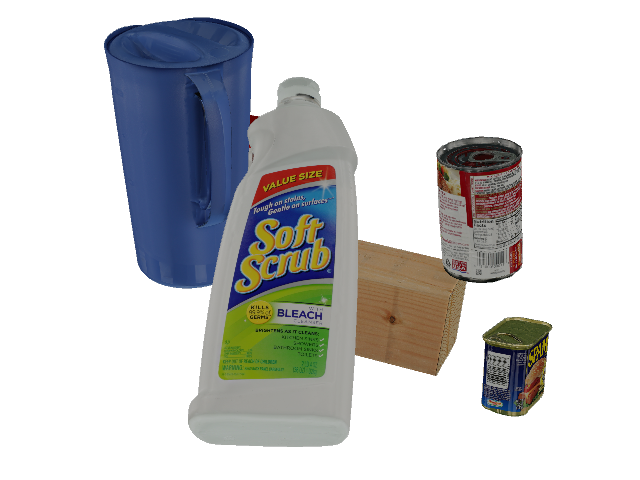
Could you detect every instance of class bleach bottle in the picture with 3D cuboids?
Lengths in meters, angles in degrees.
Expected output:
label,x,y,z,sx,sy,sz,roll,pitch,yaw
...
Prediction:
label,x,y,z,sx,sy,sz,roll,pitch,yaw
bleach bottle,-0.026,0.005,0.701,0.102,0.251,0.068,1,-25,2

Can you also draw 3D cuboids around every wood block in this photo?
label,x,y,z,sx,sy,sz,roll,pitch,yaw
wood block,0.034,0.056,1.077,0.206,0.091,0.090,14,23,16

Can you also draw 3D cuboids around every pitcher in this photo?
label,x,y,z,sx,sy,sz,roll,pitch,yaw
pitcher,-0.123,-0.075,1.000,0.145,0.243,0.149,11,32,17

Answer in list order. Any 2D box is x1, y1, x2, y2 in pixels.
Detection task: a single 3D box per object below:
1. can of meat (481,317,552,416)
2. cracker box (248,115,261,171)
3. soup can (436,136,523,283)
label,x,y,z,sx,sy,sz,roll,pitch,yaw
can of meat,0.218,0.140,1.194,0.058,0.084,0.101,9,15,28
cracker box,-0.129,-0.052,1.326,0.164,0.214,0.072,13,30,17
soup can,0.131,-0.025,0.868,0.068,0.102,0.068,-5,25,2
